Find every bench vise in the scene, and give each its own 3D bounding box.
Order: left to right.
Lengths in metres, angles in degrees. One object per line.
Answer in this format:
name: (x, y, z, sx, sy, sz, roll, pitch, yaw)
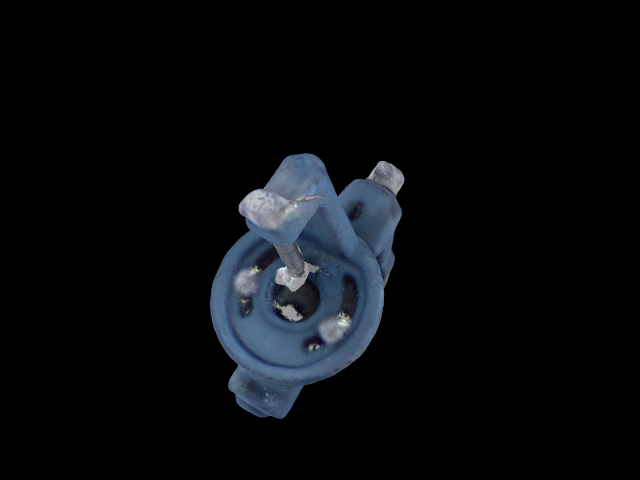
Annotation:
bench vise: (-0.008, -0.001, 0.402, 0.121, 0.220, 0.207, 11, 55, 8)
